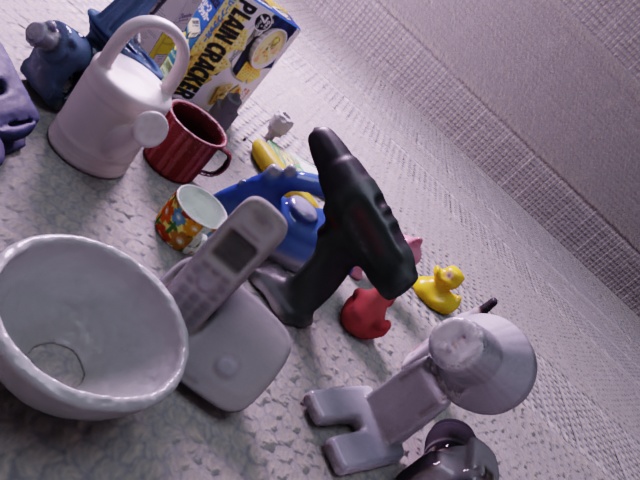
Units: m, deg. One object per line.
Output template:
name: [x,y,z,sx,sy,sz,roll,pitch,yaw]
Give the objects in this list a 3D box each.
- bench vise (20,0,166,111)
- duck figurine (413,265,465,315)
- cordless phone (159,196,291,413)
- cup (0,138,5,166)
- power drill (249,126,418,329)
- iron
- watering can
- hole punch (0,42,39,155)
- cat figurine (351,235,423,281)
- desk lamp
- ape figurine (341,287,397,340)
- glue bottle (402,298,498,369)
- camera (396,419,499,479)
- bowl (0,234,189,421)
bench vise: [-0.252,-0.256,0.721,0.122,0.219,0.207,41,24,-8]
duck figurine: [0.244,0.090,1.114,0.105,0.086,0.077,36,26,-19]
cordless phone: [-0.074,0.060,0.541,0.148,0.184,0.094,40,24,-9]
cup: [-0.327,-0.063,0.451,0.118,0.094,0.091,35,26,-20]
power drill: [0.007,0.003,0.731,0.229,0.208,0.076,50,25,12]
iron: [-0.031,-0.045,0.829,0.259,0.141,0.118,25,31,-37]
watering can: [-0.219,-0.167,0.663,0.172,0.193,0.101,51,25,15]
hole punch: [-0.337,-0.141,0.563,0.101,0.091,0.109,43,24,-4]
cat figurine: [0.122,0.023,0.989,0.128,0.117,0.067,23,32,-39]
desk lamp: [0.128,0.166,0.655,0.204,0.213,0.117,13,39,-50]
ape figurine: [0.078,0.097,0.835,0.076,0.092,0.077,11,40,-51]
glue bottle: [0.197,0.141,0.853,0.037,0.173,0.078,47,24,5]
camera: [0.174,0.283,0.680,0.143,0.100,0.137,43,24,-3]
bowl: [-0.194,0.079,0.457,0.168,0.074,0.167,35,26,-20]
